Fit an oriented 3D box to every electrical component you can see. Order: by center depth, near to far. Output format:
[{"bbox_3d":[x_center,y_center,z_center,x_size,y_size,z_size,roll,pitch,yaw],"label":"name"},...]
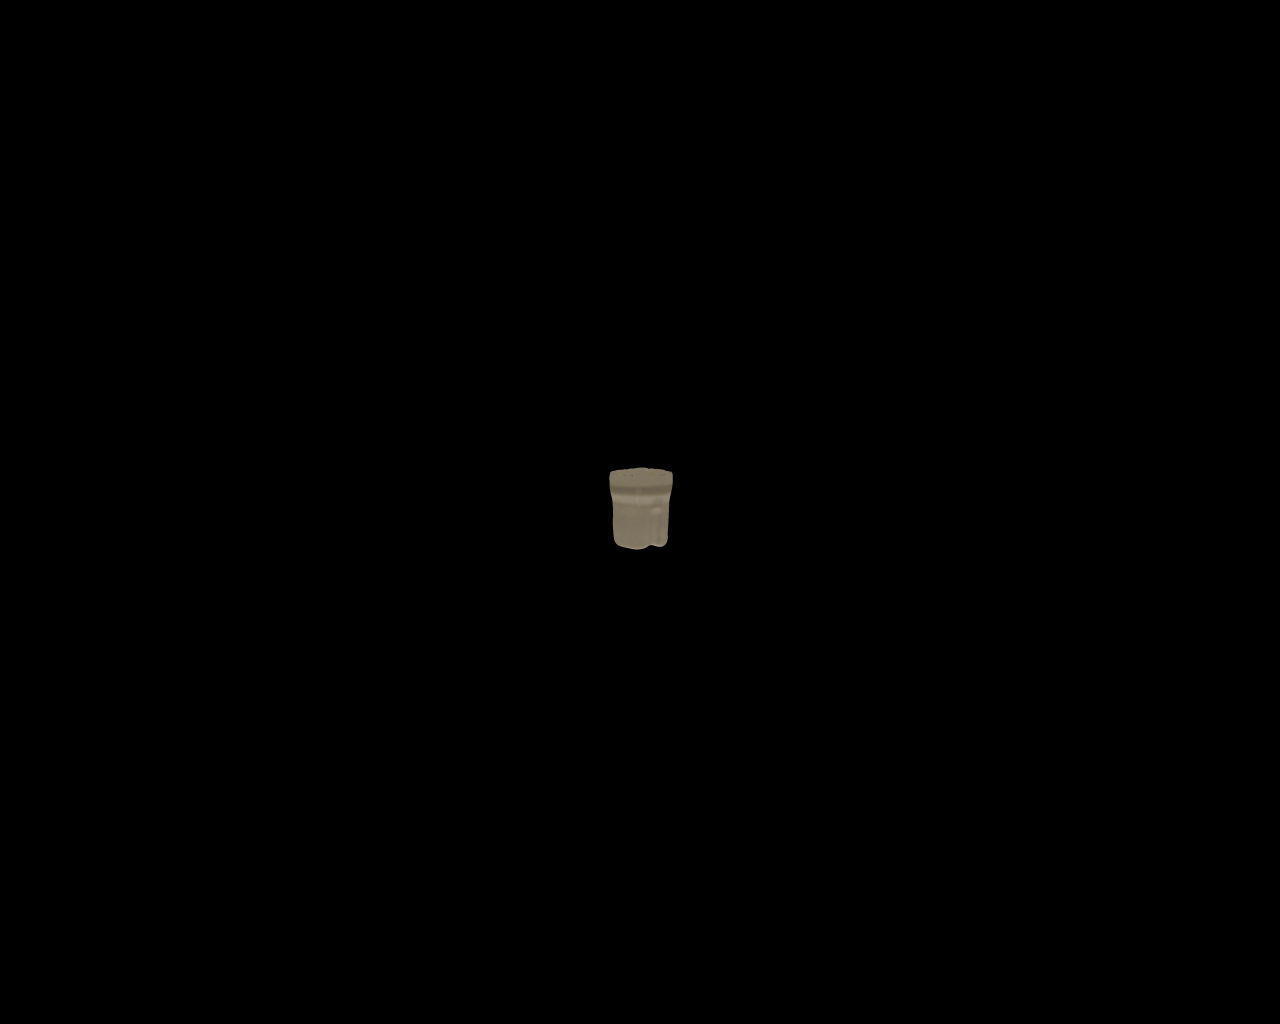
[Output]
[{"bbox_3d":[0.001,-0.003,0.650,0.040,0.046,0.040,0,8,0],"label":"electrical component"}]
